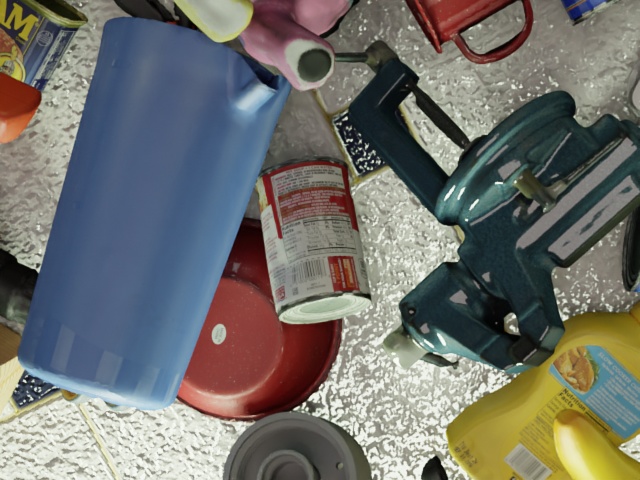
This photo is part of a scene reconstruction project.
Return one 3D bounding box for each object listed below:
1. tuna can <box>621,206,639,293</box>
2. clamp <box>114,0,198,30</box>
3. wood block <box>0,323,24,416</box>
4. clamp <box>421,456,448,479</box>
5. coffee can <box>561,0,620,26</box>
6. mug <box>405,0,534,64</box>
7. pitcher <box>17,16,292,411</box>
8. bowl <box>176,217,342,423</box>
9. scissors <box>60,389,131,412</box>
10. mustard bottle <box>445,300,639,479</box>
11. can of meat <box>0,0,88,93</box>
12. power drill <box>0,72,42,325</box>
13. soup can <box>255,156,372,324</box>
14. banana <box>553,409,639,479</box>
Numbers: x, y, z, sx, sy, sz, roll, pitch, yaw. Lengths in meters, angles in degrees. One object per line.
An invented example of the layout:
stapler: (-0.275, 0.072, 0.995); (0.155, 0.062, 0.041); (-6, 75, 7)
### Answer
tuna can: (0.229, -0.005, 0.716); (0.034, 0.086, 0.086); (10, 100, 6)
clamp: (-0.138, -0.221, 0.766); (0.120, 0.039, 0.171); (-9, 99, 19)
wood block: (-0.339, 0.073, 0.816); (0.206, 0.090, 0.090); (31, 102, 4)
clamp: (0.118, 0.258, 0.731); (0.165, 0.036, 0.210); (23, 98, 12)
coffee can: (0.176, -0.224, 0.682); (0.103, 0.102, 0.140); (-28, 94, 12)
mug: (0.098, -0.174, 0.708); (0.081, 0.093, 0.117); (-29, 83, 7)
pitcher: (-0.122, -0.017, 0.723); (0.145, 0.149, 0.243); (17, 84, 0)
bowl: (-0.067, 0.065, 0.790); (0.162, 0.055, 0.162); (1, 98, 9)
scissors: (-0.147, 0.040, 0.799); (0.096, 0.016, 0.202); (31, 105, 38)
mustard bottle: (0.186, 0.108, 0.753); (0.096, 0.058, 0.192); (42, 103, -9)
can of meat: (-0.236, -0.153, 0.783); (0.102, 0.057, 0.084); (34, 105, 3)
power drill: (-0.256, -0.033, 0.775); (0.184, 0.057, 0.188); (24, 122, 4)
soup can: (-0.005, 0.001, 0.745); (0.068, 0.068, 0.102); (-14, 73, 11)
banana: (0.226, 0.161, 0.736); (0.197, 0.037, 0.070); (17, 110, -25)
